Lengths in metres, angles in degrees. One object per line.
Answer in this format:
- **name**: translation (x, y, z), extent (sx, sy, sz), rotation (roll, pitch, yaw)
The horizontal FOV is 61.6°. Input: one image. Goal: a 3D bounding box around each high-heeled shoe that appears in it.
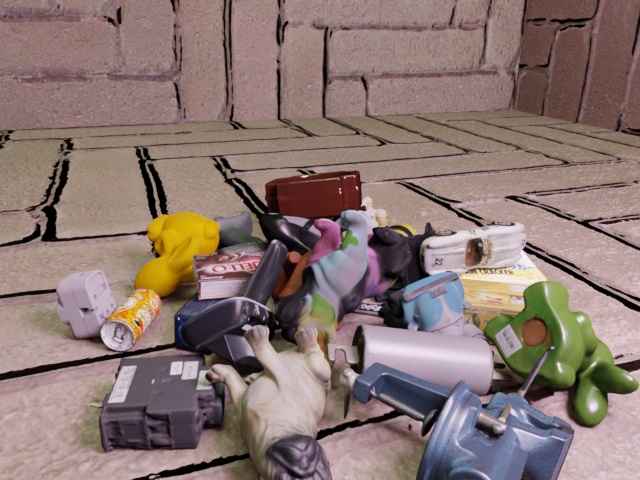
- **high-heeled shoe**: translation (-0.002, -0.003, 1.041), extent (0.145, 0.086, 0.248), rotation (34, 17, 35)

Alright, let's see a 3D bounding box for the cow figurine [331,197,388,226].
- **cow figurine**: translation (0.079, -0.061, 1.280), extent (0.098, 0.068, 0.168), rotation (-21, 27, -33)

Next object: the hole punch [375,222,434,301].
- **hole punch**: translation (0.149, 0.048, 0.938), extent (0.116, 0.142, 0.092), rotation (-9, -1, -44)

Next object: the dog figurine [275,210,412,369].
- **dog figurine**: translation (0.033, 0.080, 0.769), extent (0.191, 0.219, 0.109), rotation (25, -17, -33)

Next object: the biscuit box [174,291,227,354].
- **biscuit box**: translation (-0.162, 0.103, 0.863), extent (0.063, 0.059, 0.203), rotation (8, 22, 12)

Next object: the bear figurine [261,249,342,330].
- **bear figurine**: translation (-0.042, 0.074, 0.900), extent (0.196, 0.120, 0.132), rotation (-12, 49, 51)

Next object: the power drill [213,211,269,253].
- **power drill**: translation (-0.120, 0.009, 1.096), extent (0.232, 0.085, 0.208), rotation (-14, 33, -34)

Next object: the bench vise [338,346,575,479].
- **bench vise**: translation (0.138, 0.189, 0.581), extent (0.241, 0.128, 0.223), rotation (20, 29, 26)

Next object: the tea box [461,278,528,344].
- **tea box**: translation (0.287, 0.114, 0.844), extent (0.170, 0.068, 0.098), rotation (5, 21, 12)

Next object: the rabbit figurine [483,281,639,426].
- **rabbit figurine**: translation (0.331, 0.146, 0.694), extent (0.170, 0.121, 0.159), rotation (21, 24, -32)

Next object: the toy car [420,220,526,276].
- **toy car**: translation (0.262, 0.015, 0.907), extent (0.202, 0.073, 0.056), rotation (-8, 20, -16)

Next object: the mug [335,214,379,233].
- **mug**: translation (0.093, -0.015, 1.157), extent (0.110, 0.080, 0.107), rotation (25, 24, 21)

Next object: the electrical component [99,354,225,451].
- **electrical component**: translation (-0.182, 0.191, 0.642), extent (0.134, 0.058, 0.115), rotation (0, 23, -4)

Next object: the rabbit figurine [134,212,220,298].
- **rabbit figurine**: translation (-0.252, 0.040, 0.959), extent (0.163, 0.121, 0.173), rotation (-1, 39, 36)

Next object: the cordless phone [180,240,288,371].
- **cordless phone**: translation (-0.096, 0.075, 0.732), extent (0.089, 0.184, 0.146), rotation (19, -13, 21)

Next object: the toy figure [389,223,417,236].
- **toy figure**: translation (0.133, 0.025, 1.036), extent (0.082, 0.089, 0.180), rotation (22, 27, 32)

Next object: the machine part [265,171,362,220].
- **machine part**: translation (-0.010, -0.098, 1.178), extent (0.202, 0.087, 0.201), rotation (-6, 10, 8)

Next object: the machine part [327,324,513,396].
- **machine part**: translation (0.128, 0.155, 0.690), extent (0.243, 0.079, 0.079), rotation (8, 21, -7)

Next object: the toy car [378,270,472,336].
- **toy car**: translation (0.153, 0.116, 0.777), extent (0.109, 0.161, 0.103), rotation (-18, 71, -18)

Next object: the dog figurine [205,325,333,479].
- **dog figurine**: translation (-0.023, 0.206, 0.598), extent (0.172, 0.121, 0.191), rotation (8, 39, -42)
